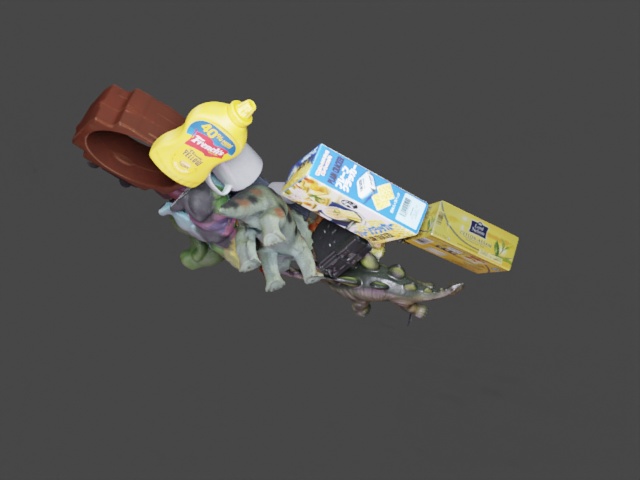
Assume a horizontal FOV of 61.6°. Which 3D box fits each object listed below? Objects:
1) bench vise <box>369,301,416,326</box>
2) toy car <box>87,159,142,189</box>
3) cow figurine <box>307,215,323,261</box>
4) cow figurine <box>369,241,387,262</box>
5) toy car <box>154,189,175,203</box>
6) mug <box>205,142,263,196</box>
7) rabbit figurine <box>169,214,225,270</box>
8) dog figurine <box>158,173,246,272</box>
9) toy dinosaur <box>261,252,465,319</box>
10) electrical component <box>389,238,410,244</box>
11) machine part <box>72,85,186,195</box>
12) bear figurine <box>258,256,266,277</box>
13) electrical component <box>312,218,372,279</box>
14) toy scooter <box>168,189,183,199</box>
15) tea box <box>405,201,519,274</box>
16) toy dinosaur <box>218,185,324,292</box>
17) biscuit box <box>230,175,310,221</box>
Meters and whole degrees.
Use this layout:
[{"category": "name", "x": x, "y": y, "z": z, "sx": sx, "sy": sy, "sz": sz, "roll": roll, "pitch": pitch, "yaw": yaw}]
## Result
[{"category": "bench vise", "x": 0.147, "y": 0.124, "z": 1.459, "sx": 0.224, "sy": 0.128, "sz": 0.240, "roll": 32, "pitch": -165, "yaw": 37}, {"category": "toy car", "x": -0.500, "y": -0.179, "z": 1.347, "sx": 0.074, "sy": 0.056, "sz": 0.201, "roll": 6, "pitch": 164, "yaw": 24}, {"category": "cow figurine", "x": -0.003, "y": -0.004, "z": 1.274, "sx": 0.127, "sy": 0.085, "sz": 0.195, "roll": 35, "pitch": 169, "yaw": -21}, {"category": "cow figurine", "x": 0.101, "y": -0.005, "z": 1.169, "sx": 0.098, "sy": 0.068, "sz": 0.167, "roll": 22, "pitch": 168, "yaw": 7}, {"category": "toy car", "x": -0.363, "y": -0.135, "z": 1.333, "sx": 0.089, "sy": 0.053, "sz": 0.202, "roll": 47, "pitch": 155, "yaw": -21}, {"category": "mug", "x": -0.169, "y": -0.140, "z": 0.943, "sx": 0.081, "sy": 0.109, "sz": 0.107, "roll": 14, "pitch": 153, "yaw": 42}, {"category": "rabbit figurine", "x": -0.298, "y": -0.012, "z": 1.324, "sx": 0.159, "sy": 0.121, "sz": 0.170, "roll": 4, "pitch": 144, "yaw": 34}, {"category": "dog figurine", "x": -0.198, "y": -0.034, "z": 1.090, "sx": 0.219, "sy": 0.108, "sz": 0.192, "roll": 43, "pitch": 146, "yaw": -24}, {"category": "toy dinosaur", "x": 0.087, "y": 0.091, "z": 1.203, "sx": 0.472, "sy": 0.105, "sz": 0.198, "roll": -2, "pitch": 151, "yaw": 32}, {"category": "electrical component", "x": 0.166, "y": -0.022, "z": 1.048, "sx": 0.078, "sy": 0.045, "sz": 0.102, "roll": 27, "pitch": 165, "yaw": -33}, {"category": "machine part", "x": -0.323, "y": -0.176, "z": 0.973, "sx": 0.201, "sy": 0.087, "sz": 0.201, "roll": 31, "pitch": 151, "yaw": -31}, {"category": "bear figurine", "x": -0.216, "y": 0.031, "z": 1.632, "sx": 0.196, "sy": 0.132, "sz": 0.120, "roll": 13, "pitch": 165, "yaw": 4}, {"category": "electrical component", "x": 0.045, "y": -0.005, "z": 1.100, "sx": 0.058, "sy": 0.134, "sz": 0.115, "roll": 28, "pitch": -153, "yaw": -41}, {"category": "toy scooter", "x": -0.319, "y": -0.145, "z": 1.157, "sx": 0.135, "sy": 0.075, "sz": 0.184, "roll": 16, "pitch": 156, "yaw": -11}, {"category": "tea box", "x": 0.252, "y": -0.002, "z": 0.959, "sx": 0.169, "sy": 0.068, "sz": 0.098, "roll": 23, "pitch": 167, "yaw": -18}, {"category": "toy dinosaur", "x": -0.096, "y": -0.027, "z": 0.979, "sx": 0.131, "sy": 0.192, "sz": 0.404, "roll": -22, "pitch": 149, "yaw": 2}, {"category": "biscuit box", "x": -0.111, "y": -0.083, "z": 1.160, "sx": 0.059, "sy": 0.063, "sz": 0.202, "roll": 7, "pitch": 161, "yaw": 43}]
